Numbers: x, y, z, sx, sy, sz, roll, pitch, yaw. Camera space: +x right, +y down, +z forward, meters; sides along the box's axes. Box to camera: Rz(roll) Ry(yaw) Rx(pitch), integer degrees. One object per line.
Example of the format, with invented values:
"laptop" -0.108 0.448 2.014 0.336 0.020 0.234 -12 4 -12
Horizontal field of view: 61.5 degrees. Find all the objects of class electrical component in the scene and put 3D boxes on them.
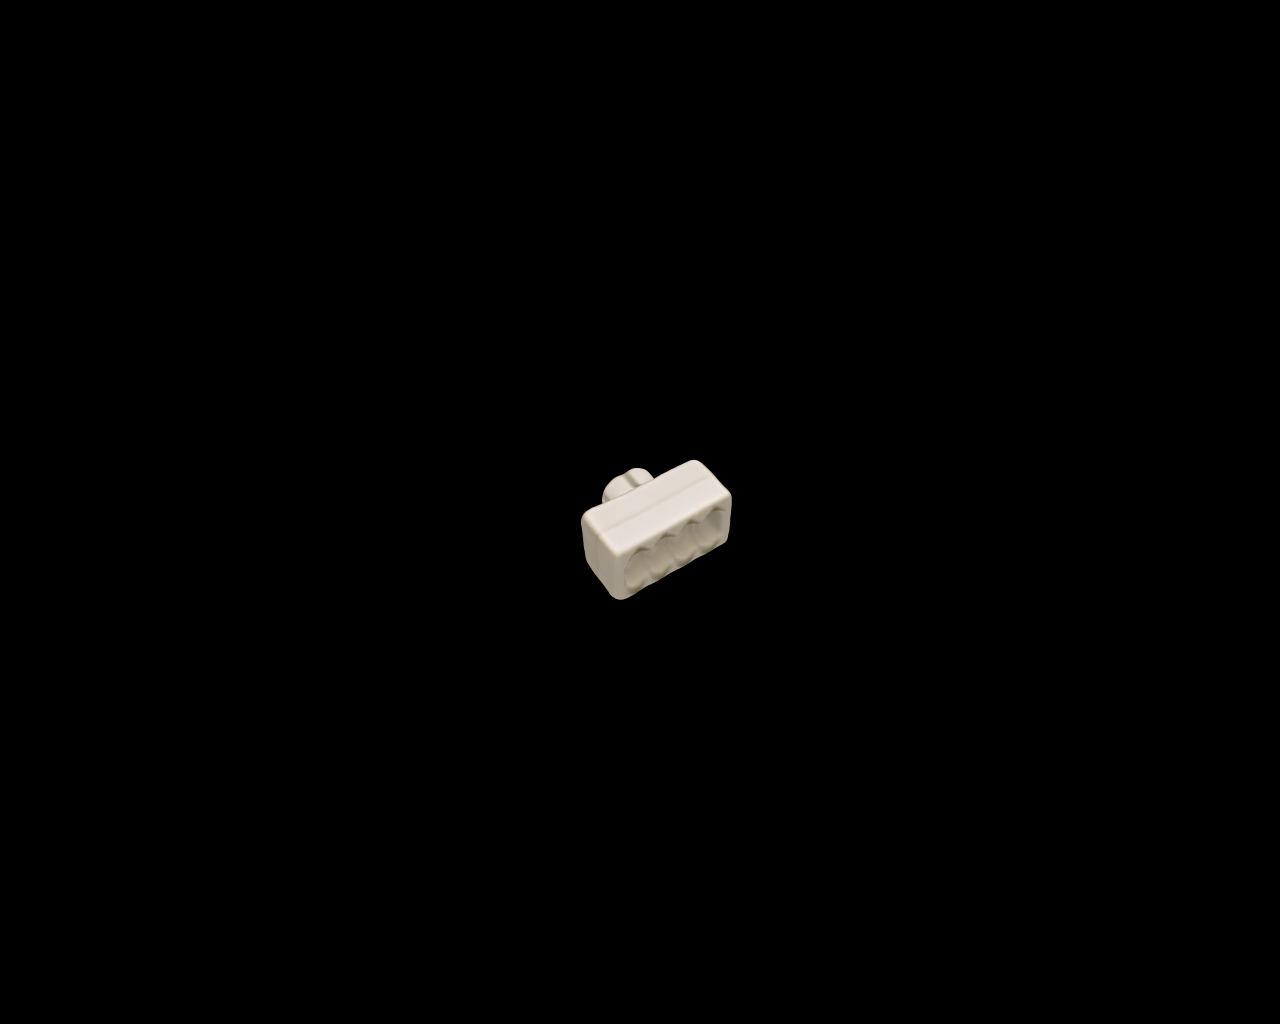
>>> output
"electrical component" 0.001 -0.003 0.650 0.083 0.076 0.047 -27 -33 -19
